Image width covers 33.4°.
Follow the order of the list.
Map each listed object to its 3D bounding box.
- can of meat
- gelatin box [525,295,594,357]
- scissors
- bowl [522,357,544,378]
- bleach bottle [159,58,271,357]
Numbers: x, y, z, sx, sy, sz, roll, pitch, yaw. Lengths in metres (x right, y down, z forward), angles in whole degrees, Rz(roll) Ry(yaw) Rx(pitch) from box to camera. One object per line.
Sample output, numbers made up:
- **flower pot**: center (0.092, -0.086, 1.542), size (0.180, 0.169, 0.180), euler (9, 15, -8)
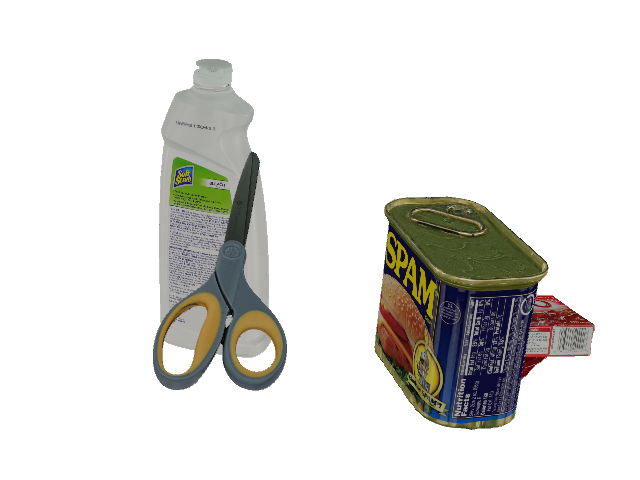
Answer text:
- **can of meat**: center (0.066, 0.035, 0.541), size (0.057, 0.084, 0.102), euler (-3, 24, -17)
- **gelatin box**: center (0.165, 0.068, 0.867), size (0.089, 0.030, 0.073), euler (1, 15, -16)
- **scissors**: center (-0.046, 0.024, 0.738), size (0.096, 0.201, 0.016), euler (21, -34, 10)
- **bowl**: center (0.146, 0.108, 1.066), size (0.162, 0.055, 0.162), euler (5, 26, -2)
- **bleach bottle**: center (-0.086, -0.027, 0.910), size (0.102, 0.251, 0.068), euler (8, 24, 9)
